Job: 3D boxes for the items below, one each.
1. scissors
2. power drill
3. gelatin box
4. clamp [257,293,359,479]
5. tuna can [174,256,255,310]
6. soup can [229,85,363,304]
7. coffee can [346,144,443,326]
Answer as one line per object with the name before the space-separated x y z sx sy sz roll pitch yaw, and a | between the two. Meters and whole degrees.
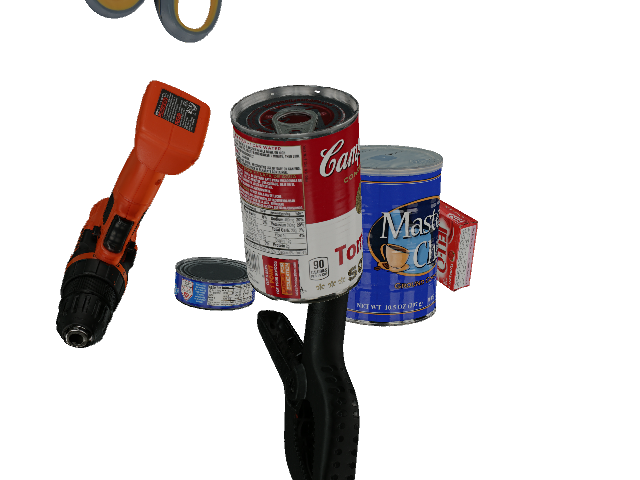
scissors | -0.116 -0.218 0.675 0.096 0.202 0.016 -10 -11 -23
power drill | -0.158 -0.024 0.872 0.057 0.188 0.184 25 31 -17
gelatin box | 0.147 0.004 1.257 0.030 0.089 0.073 -16 33 -30
clamp | -0.001 0.093 0.745 0.036 0.210 0.165 5 -40 -20
tuna can | -0.110 0.045 1.115 0.086 0.034 0.086 5 15 -2
soup can | -0.011 -0.025 0.582 0.068 0.102 0.068 -3 29 1
coffee can | 0.055 -0.007 0.950 0.103 0.140 0.103 1 16 0
